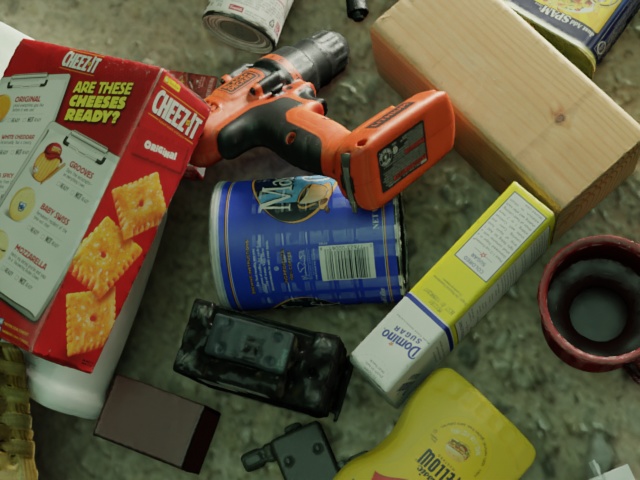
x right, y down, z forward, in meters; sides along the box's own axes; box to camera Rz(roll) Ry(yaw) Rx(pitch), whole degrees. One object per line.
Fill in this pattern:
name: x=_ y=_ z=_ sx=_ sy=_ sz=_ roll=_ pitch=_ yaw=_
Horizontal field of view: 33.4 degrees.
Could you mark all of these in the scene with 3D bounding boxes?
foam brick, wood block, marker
foam brick: x=-0.125 y=0.142 z=0.822 sx=0.078 sy=0.053 sz=0.051 roll=18 pitch=78 yaw=14
wood block: x=0.142 y=-0.108 z=0.830 sx=0.091 sy=0.090 sz=0.206 roll=-41 pitch=72 yaw=-5
marker: x=0.025 y=-0.244 z=0.923 sx=0.020 sy=0.020 sz=0.121 roll=-9 pitch=73 yaw=6

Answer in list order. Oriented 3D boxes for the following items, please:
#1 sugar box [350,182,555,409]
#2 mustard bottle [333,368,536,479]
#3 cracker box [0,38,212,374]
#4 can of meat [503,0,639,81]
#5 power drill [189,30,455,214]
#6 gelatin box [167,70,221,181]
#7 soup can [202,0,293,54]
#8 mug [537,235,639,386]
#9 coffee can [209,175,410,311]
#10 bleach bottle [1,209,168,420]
sugar box: x=0.098 y=0.044 z=0.793 sx=0.176 sy=0.093 sz=0.048 roll=-43 pitch=72 yaw=-5
mustard bottle: x=0.059 y=0.190 z=0.772 sx=0.096 sy=0.058 sz=0.191 roll=44 pitch=83 yaw=3
cracker box: x=-0.194 y=-0.030 z=0.786 sx=0.164 sy=0.072 sz=0.213 roll=18 pitch=80 yaw=36
can of meat: x=0.199 y=-0.189 z=0.861 sx=0.102 sy=0.057 sz=0.084 roll=34 pitch=80 yaw=15
power drill: x=0.007 y=-0.097 z=0.812 sx=0.188 sy=0.057 sz=0.184 roll=21 pitch=49 yaw=40
gelatin box: x=-0.127 y=-0.098 z=0.901 sx=0.073 sy=0.030 sz=0.089 roll=9 pitch=76 yaw=12
soup can: x=-0.051 y=-0.218 z=0.902 sx=0.068 sy=0.068 sz=0.102 roll=18 pitch=79 yaw=13
mug: x=0.211 y=0.061 z=0.776 sx=0.093 sy=0.081 sz=0.117 roll=-36 pitch=72 yaw=-2
coffee can: x=-0.005 y=0.001 z=0.816 sx=0.140 sy=0.103 sz=0.103 roll=-4 pitch=74 yaw=8
bleach bottle: x=-0.165 y=0.005 z=0.835 sx=0.103 sy=0.068 sz=0.251 roll=21 pitch=85 yaw=40
